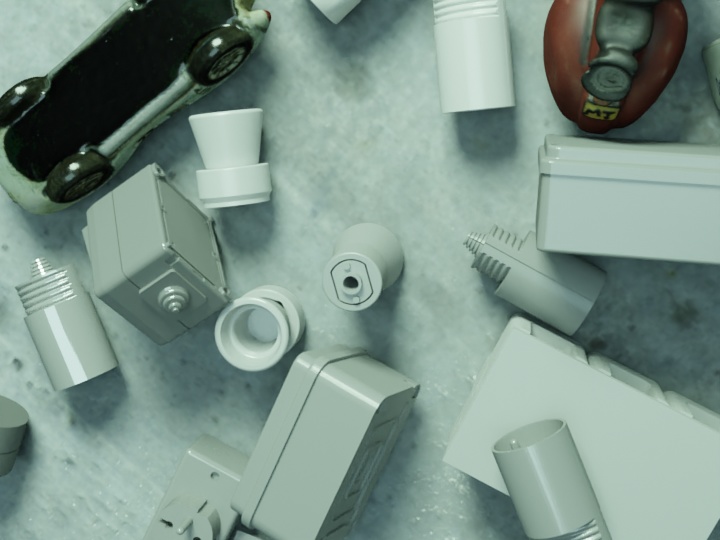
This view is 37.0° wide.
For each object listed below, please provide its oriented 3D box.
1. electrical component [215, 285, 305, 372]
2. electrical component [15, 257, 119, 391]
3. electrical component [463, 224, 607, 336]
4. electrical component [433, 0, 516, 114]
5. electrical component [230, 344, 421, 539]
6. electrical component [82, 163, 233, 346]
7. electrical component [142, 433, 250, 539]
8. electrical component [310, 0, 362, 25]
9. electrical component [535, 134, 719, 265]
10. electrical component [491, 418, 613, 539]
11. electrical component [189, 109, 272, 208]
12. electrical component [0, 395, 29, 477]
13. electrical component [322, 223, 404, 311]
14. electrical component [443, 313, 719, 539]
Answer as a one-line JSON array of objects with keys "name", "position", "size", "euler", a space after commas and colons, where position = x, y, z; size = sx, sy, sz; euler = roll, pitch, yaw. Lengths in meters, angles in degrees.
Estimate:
[{"name": "electrical component", "position": [-0.059, 0.034, 0.654], "size": [0.045, 0.055, 0.045], "euler": [1, 98, 9]}, {"name": "electrical component", "position": [-0.188, 0.031, 0.679], "size": [0.043, 0.043, 0.081], "euler": [-21, 94, 11]}, {"name": "electrical component", "position": [0.098, 0.000, 0.631], "size": [0.081, 0.043, 0.043], "euler": [29, 101, 4]}, {"name": "electrical component", "position": [0.064, -0.132, 0.618], "size": [0.043, 0.043, 0.081], "euler": [-5, 97, 9]}, {"name": "electrical component", "position": [-0.021, 0.106, 0.643], "size": [0.057, 0.078, 0.113], "euler": [28, 102, 19]}, {"name": "electrical component", "position": [-0.121, -0.003, 0.632], "size": [0.061, 0.096, 0.061], "euler": [-33, 132, 12]}, {"name": "electrical component", "position": [-0.104, 0.156, 0.667], "size": [0.047, 0.076, 0.083], "euler": [28, 101, 4]}, {"name": "electrical component", "position": [-0.013, -0.198, 0.620], "size": [0.077, 0.044, 0.079], "euler": [-42, 90, 12]}, {"name": "electrical component", "position": [0.151, -0.040, 0.584], "size": [0.109, 0.108, 0.056], "euler": [5, 101, 8]}, {"name": "electrical component", "position": [0.106, 0.126, 0.582], "size": [0.043, 0.043, 0.081], "euler": [-21, 94, 11]}, {"name": "electrical component", "position": [-0.078, -0.067, 0.648], "size": [0.045, 0.045, 0.055], "euler": [-5, 97, 9]}, {"name": "electrical component", "position": [-0.279, 0.074, 0.695], "size": [0.138, 0.052, 0.073], "euler": [22, 101, 5]}, {"name": "electrical component", "position": [0.000, 0.000, 0.633], "size": [0.044, 0.065, 0.044], "euler": [2, 104, 9]}, {"name": "electrical component", "position": [0.137, 0.100, 0.629], "size": [0.150, 0.062, 0.089], "euler": [27, 101, 4]}]
